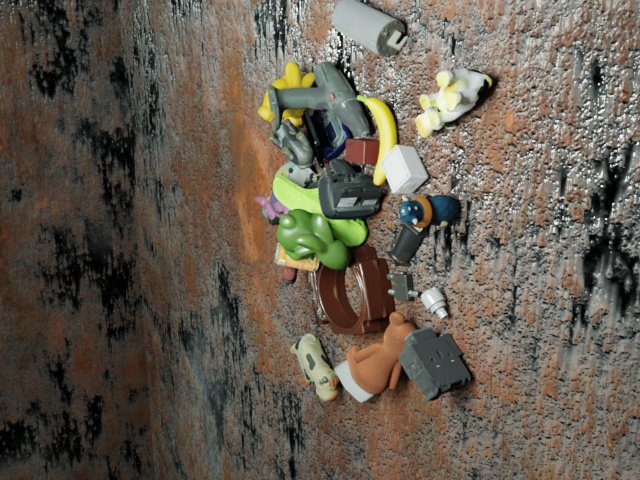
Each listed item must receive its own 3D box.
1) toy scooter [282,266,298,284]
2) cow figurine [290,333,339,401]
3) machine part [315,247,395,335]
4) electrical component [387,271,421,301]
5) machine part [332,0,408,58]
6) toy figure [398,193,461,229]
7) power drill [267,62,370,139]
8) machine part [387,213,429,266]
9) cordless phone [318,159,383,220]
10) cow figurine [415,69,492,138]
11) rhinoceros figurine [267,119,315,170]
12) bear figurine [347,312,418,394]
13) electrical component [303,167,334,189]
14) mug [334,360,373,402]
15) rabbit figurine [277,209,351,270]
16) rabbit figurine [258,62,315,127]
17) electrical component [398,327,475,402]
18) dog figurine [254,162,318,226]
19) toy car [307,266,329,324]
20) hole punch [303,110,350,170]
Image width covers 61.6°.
[{"bbox_3d":[-0.064,0.015,1.417,0.135,0.075,0.184,96,-175,-51],"label":"toy scooter"},{"bbox_3d":[-0.004,0.345,1.464,0.195,0.085,0.127,63,148,27],"label":"cow figurine"},{"bbox_3d":[0.077,0.123,1.289,0.201,0.087,0.201,-13,85,57],"label":"machine part"},{"bbox_3d":[0.184,0.100,1.181,0.094,0.021,0.063,0,96,56],"label":"electrical component"},{"bbox_3d":[0.101,-0.450,1.137,0.243,0.079,0.079,48,134,39],"label":"machine part"},{"bbox_3d":[0.200,-0.052,1.006,0.064,0.154,0.057,51,134,36],"label":"toy figure"},{"bbox_3d":[-0.011,-0.307,1.226,0.085,0.207,0.232,82,173,-60],"label":"power drill"},{"bbox_3d":[0.187,-0.008,1.142,0.084,0.039,0.138,40,127,34],"label":"machine part"},{"bbox_3d":[0.047,-0.133,1.228,0.184,0.146,0.088,59,143,39],"label":"cordless phone"},{"bbox_3d":[0.238,-0.248,0.979,0.167,0.098,0.068,129,121,-71],"label":"cow figurine"},{"bbox_3d":[-0.068,-0.244,1.349,0.073,0.112,0.190,-47,40,6],"label":"rhinoceros figurine"},{"bbox_3d":[0.151,0.244,1.200,0.195,0.120,0.132,-57,2,13],"label":"bear figurine"},{"bbox_3d":[0.005,-0.151,1.335,0.045,0.078,0.102,58,151,-7],"label":"electrical component"},{"bbox_3d":[0.090,0.347,1.324,0.107,0.081,0.109,57,134,19],"label":"mug"},{"bbox_3d":[-0.002,-0.004,1.206,0.170,0.121,0.159,32,166,21],"label":"rabbit figurine"},{"bbox_3d":[-0.066,-0.359,1.371,0.162,0.122,0.173,-62,23,12],"label":"rabbit figurine"},{"bbox_3d":[0.225,0.241,1.068,0.134,0.115,0.058,60,138,27],"label":"electrical component"},{"bbox_3d":[-0.102,-0.128,1.486,0.219,0.108,0.191,16,111,57],"label":"dog figurine"},{"bbox_3d":[-0.006,0.122,1.414,0.089,0.053,0.202,8,-109,-88],"label":"toy car"},{"bbox_3d":[0.016,-0.260,1.315,0.115,0.092,0.142,91,158,-73],"label":"hole punch"}]
